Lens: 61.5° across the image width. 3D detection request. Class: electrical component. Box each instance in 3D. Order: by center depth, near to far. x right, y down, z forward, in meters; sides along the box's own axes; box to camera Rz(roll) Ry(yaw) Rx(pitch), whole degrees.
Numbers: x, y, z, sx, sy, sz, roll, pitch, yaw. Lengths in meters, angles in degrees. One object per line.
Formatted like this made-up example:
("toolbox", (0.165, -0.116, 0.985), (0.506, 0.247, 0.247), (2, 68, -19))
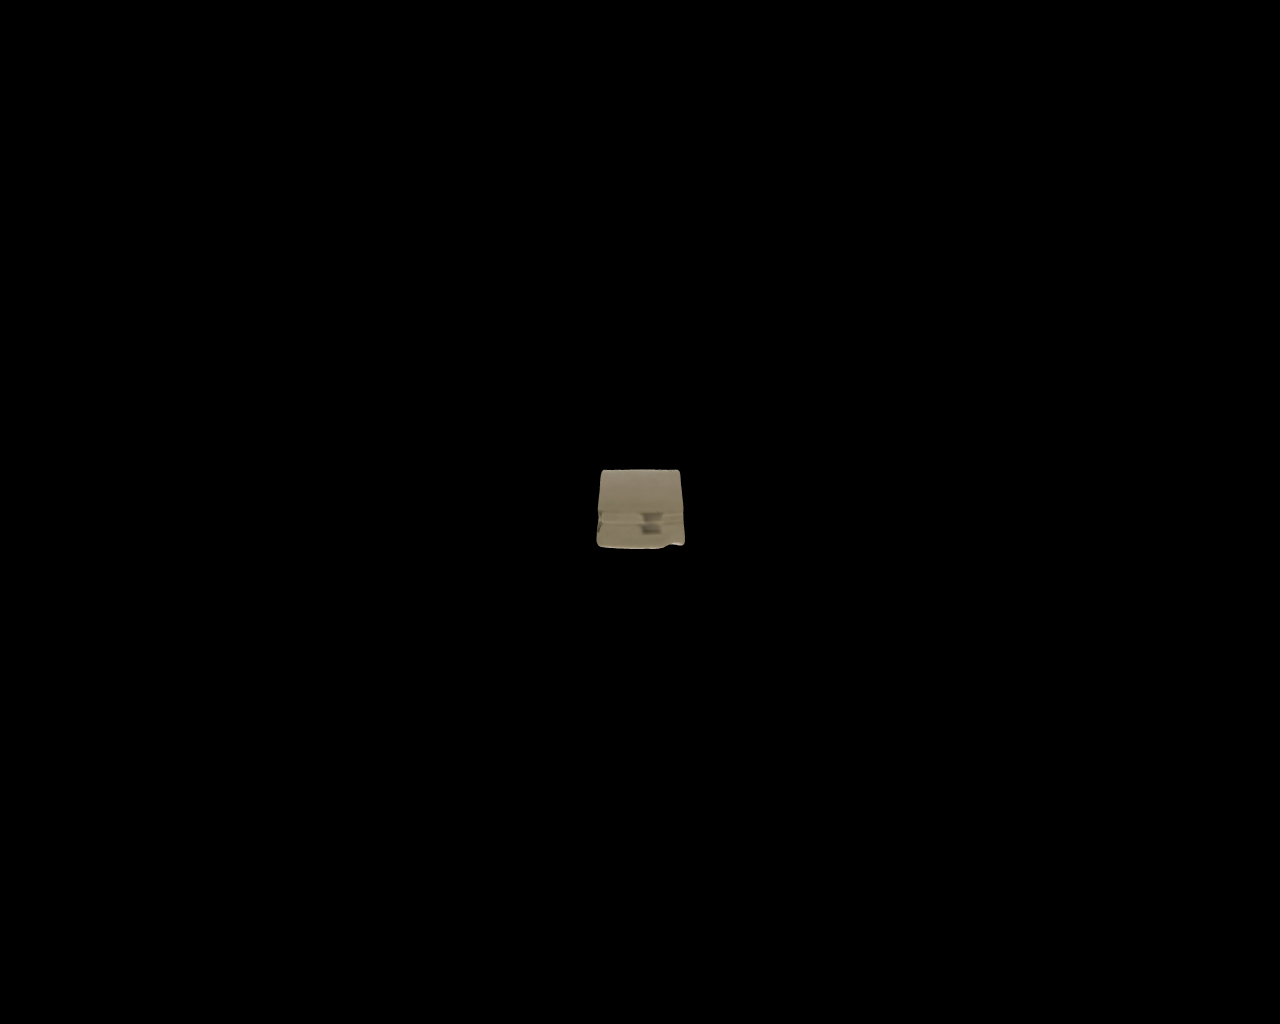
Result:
("electrical component", (0.001, -0.003, 0.650), (0.055, 0.047, 0.055), (0, 2, 0))
